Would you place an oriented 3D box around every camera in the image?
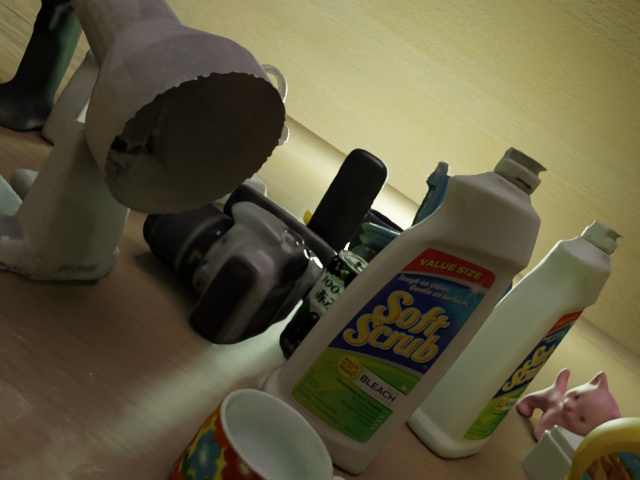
[{"bbox_3d":[-0.078,0.008,0.519,0.136,0.100,0.143,37,13,14],"label":"camera"}]

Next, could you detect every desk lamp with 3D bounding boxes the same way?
[{"bbox_3d":[-0.148,-0.074,0.395,0.202,0.213,0.118,41,15,27],"label":"desk lamp"}]

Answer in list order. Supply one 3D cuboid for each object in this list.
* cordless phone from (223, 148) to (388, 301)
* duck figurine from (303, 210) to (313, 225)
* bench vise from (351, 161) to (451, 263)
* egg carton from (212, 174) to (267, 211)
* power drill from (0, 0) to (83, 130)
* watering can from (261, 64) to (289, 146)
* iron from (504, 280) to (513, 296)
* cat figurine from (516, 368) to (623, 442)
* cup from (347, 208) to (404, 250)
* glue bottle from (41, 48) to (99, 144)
[{"bbox_3d":[-0.019,-0.035,0.629,0.147,0.185,0.094,36,13,10],"label":"cordless phone"},{"bbox_3d":[0.007,0.003,0.776,0.104,0.086,0.078,36,13,11],"label":"duck figurine"},{"bbox_3d":[0.142,0.010,0.780,0.122,0.219,0.206,20,19,-45],"label":"bench vise"},{"bbox_3d":[-0.140,-0.074,0.733,0.107,0.069,0.151,42,15,31],"label":"egg carton"},{"bbox_3d":[-0.287,-0.224,0.606,0.075,0.208,0.229,33,13,-4],"label":"power drill"},{"bbox_3d":[-0.116,-0.204,0.978,0.172,0.194,0.101,38,14,17],"label":"watering can"},{"bbox_3d":[0.245,0.103,0.867,0.118,0.141,0.259,37,13,14],"label":"iron"},{"bbox_3d":[0.323,0.211,0.724,0.067,0.117,0.127,31,13,-11],"label":"cat figurine"},{"bbox_3d":[0.082,0.004,0.933,0.092,0.095,0.118,33,13,-2],"label":"cup"},{"bbox_3d":[-0.246,-0.184,0.640,0.037,0.173,0.078,32,13,-6],"label":"glue bottle"}]
